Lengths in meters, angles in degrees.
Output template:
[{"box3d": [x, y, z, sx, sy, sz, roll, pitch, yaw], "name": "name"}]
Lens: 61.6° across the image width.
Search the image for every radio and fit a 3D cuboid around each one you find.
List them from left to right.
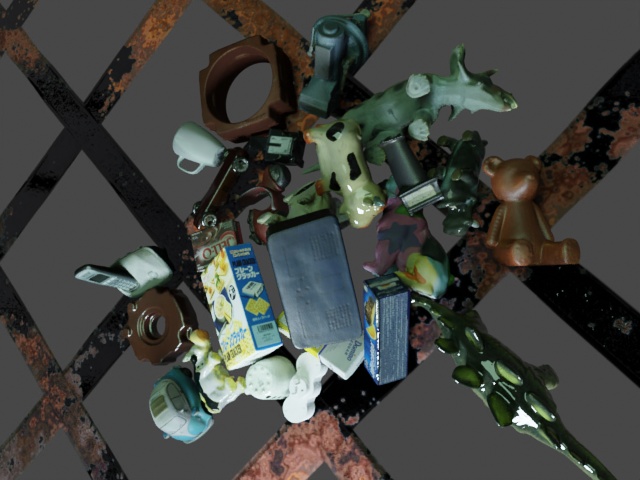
[{"box3d": [-0.011, 0.071, 0.947, 0.131, 0.073, 0.229, -14, 103, -3], "name": "radio"}]

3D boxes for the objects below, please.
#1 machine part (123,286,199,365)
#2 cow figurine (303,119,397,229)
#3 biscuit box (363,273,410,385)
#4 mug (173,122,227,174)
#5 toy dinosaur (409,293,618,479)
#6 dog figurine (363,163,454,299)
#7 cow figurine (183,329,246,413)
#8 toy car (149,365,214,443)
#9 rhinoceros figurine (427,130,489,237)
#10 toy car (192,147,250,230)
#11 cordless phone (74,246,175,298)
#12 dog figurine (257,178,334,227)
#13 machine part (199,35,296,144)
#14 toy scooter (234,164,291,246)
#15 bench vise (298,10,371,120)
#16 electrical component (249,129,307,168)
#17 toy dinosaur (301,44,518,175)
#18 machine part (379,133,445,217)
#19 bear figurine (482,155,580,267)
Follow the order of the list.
[{"box3d": [-0.360, 0.192, 1.208, 0.180, 0.056, 0.179, -3, 81, 23], "name": "machine part"}, {"box3d": [0.055, -0.115, 0.942, 0.127, 0.085, 0.194, -6, 103, 33], "name": "cow figurine"}, {"box3d": [0.113, 0.157, 0.927, 0.063, 0.202, 0.059, -13, 33, -15], "name": "biscuit box"}, {"box3d": [-0.272, -0.199, 1.213, 0.107, 0.080, 0.109, 27, 86, 18], "name": "mug"}, {"box3d": [0.294, 0.228, 0.826, 0.472, 0.198, 0.105, 40, 103, 26], "name": "toy dinosaur"}, {"box3d": [0.172, -0.022, 0.970, 0.192, 0.108, 0.219, 20, 88, 26], "name": "dog figurine"}, {"box3d": [-0.235, 0.273, 1.132, 0.098, 0.068, 0.167, -44, 68, 14], "name": "cow figurine"}, {"box3d": [-0.305, 0.348, 1.135, 0.109, 0.103, 0.162, -38, 71, 14], "name": "toy car"}, {"box3d": [0.247, -0.101, 0.950, 0.073, 0.112, 0.190, -3, 67, 45], "name": "rhinoceros figurine"}, {"box3d": [-0.216, -0.111, 1.179, 0.202, 0.053, 0.089, -61, 37, 5], "name": "toy car"}, {"box3d": [-0.432, 0.060, 1.190, 0.147, 0.184, 0.089, -26, 68, 19], "name": "cordless phone"}, {"box3d": [-0.004, -0.003, 1.031, 0.172, 0.121, 0.190, -36, 105, 1], "name": "dog figurine"}, {"box3d": [-0.158, -0.325, 1.177, 0.202, 0.087, 0.201, -12, 78, 21], "name": "machine part"}, {"box3d": [-0.120, -0.063, 1.126, 0.135, 0.075, 0.184, -12, 75, 23], "name": "toy scooter"}, {"box3d": [0.043, -0.359, 1.062, 0.129, 0.223, 0.240, 17, 60, 21], "name": "bench vise"}, {"box3d": [-0.090, -0.196, 1.146, 0.119, 0.047, 0.074, 5, 84, 26], "name": "electrical component"}, {"box3d": [0.146, -0.236, 1.002, 0.405, 0.192, 0.131, -14, 109, 37], "name": "toy dinosaur"}, {"box3d": [0.150, -0.115, 0.909, 0.084, 0.039, 0.139, -30, 91, 25], "name": "machine part"}, {"box3d": [0.342, -0.053, 0.889, 0.120, 0.132, 0.195, 2, 87, -9], "name": "bear figurine"}]
